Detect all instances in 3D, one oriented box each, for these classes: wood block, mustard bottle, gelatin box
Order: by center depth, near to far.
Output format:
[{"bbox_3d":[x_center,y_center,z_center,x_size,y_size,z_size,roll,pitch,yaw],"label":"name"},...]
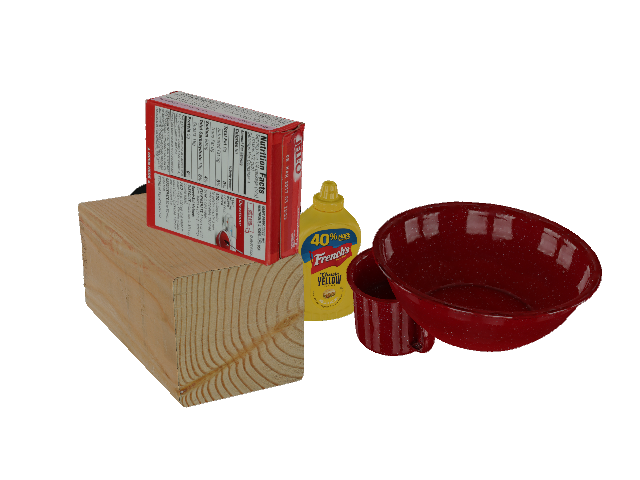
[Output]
[{"bbox_3d":[-0.051,-0.034,0.564,0.089,0.073,0.030,17,26,31],"label":"gelatin box"},{"bbox_3d":[-0.098,0.032,0.761,0.090,0.090,0.206,-10,19,-27],"label":"wood block"},{"bbox_3d":[0.006,0.012,1.424,0.096,0.192,0.058,-5,26,-18],"label":"mustard bottle"}]

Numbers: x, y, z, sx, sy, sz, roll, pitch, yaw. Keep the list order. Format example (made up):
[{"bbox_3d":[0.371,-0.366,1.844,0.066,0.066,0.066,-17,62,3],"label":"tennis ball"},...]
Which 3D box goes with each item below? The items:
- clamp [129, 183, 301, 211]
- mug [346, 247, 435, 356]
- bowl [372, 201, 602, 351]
[{"bbox_3d":[-0.116,-0.040,0.985,0.171,0.039,0.120,-12,37,-21],"label":"clamp"},{"bbox_3d":[0.081,0.069,1.082,0.093,0.081,0.117,-22,41,-21],"label":"mug"},{"bbox_3d":[0.116,0.032,0.767,0.162,0.055,0.162,2,29,-1],"label":"bowl"}]
